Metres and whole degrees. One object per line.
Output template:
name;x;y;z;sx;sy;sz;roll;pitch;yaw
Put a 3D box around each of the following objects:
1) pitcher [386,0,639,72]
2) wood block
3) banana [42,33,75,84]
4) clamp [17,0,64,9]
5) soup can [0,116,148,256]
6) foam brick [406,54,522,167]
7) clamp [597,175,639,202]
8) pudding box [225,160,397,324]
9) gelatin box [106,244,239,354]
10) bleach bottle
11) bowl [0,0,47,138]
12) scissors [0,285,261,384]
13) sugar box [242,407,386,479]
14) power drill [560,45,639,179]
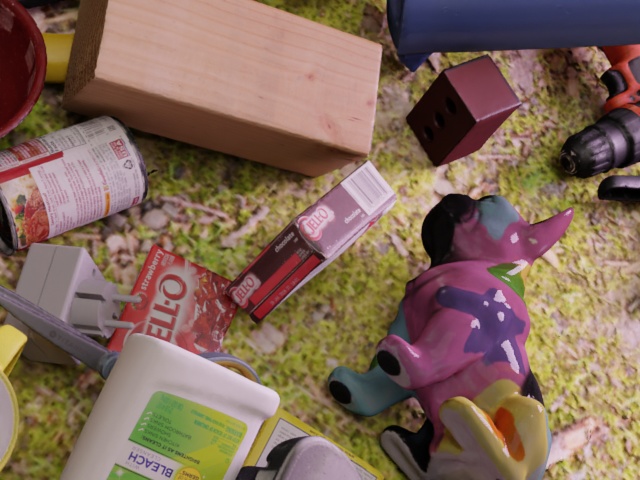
pitcher;0.176;-0.226;0.869;0.242;0.149;0.145;0;73;-3
wood block;-0.069;-0.119;0.769;0.205;0.091;0.090;13;76;-25
banana;-0.175;-0.149;0.798;0.197;0.037;0.069;-6;69;-23
clamp;-0.127;-0.216;0.814;0.209;0.165;0.036;9;52;-43
soup can;-0.178;-0.039;0.728;0.102;0.069;0.068;-25;77;-29
foam brick;0.115;-0.105;0.868;0.051;0.078;0.053;-24;75;-28
clamp;0.317;-0.041;0.939;0.120;0.039;0.171;49;53;-4
pudding box;-0.005;0.001;0.747;0.039;0.090;0.113;49;39;3
gelatin box;-0.101;0.058;0.736;0.073;0.030;0.089;25;60;-9
bleach bottle;-0.119;0.187;0.627;0.102;0.068;0.251;28;77;-23
bowl;-0.264;-0.105;0.712;0.162;0.055;0.162;5;59;-9
scissors;-0.111;0.073;0.679;0.096;0.016;0.201;-42;113;-15
sugar box;-0.036;0.206;0.685;0.093;0.048;0.176;33;62;-5
power drill;0.254;-0.156;0.960;0.184;0.057;0.188;-23;78;-26
